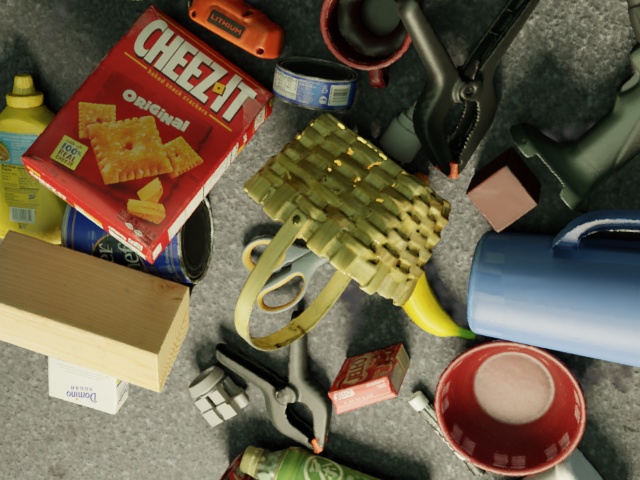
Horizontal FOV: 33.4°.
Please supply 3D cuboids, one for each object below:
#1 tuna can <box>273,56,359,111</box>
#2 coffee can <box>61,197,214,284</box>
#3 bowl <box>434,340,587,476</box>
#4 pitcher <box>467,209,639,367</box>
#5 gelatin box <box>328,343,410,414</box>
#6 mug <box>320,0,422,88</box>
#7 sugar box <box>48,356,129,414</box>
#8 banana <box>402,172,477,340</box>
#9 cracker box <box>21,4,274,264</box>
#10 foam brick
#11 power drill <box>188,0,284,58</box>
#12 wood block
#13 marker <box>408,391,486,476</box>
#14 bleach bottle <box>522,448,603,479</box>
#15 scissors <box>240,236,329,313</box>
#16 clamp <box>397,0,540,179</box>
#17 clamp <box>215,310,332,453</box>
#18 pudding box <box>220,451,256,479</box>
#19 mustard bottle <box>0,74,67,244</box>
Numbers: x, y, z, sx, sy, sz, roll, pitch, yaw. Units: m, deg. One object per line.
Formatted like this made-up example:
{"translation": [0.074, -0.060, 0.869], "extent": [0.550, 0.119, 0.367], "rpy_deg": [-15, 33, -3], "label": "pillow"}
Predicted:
{"translation": [-0.005, -0.160, 1.089], "extent": [0.086, 0.086, 0.034], "rpy_deg": [14, 113, 11], "label": "tuna can"}
{"translation": [-0.201, -0.005, 1.188], "extent": [0.140, 0.102, 0.103], "rpy_deg": [2, 109, 15], "label": "coffee can"}
{"translation": [0.208, 0.173, 1.159], "extent": [0.162, 0.055, 0.162], "rpy_deg": [5, 110, 14], "label": "bowl"}
{"translation": [0.274, 0.048, 1.059], "extent": [0.243, 0.145, 0.149], "rpy_deg": [8, 83, 16], "label": "pitcher"}
{"translation": [0.055, 0.151, 1.177], "extent": [0.073, 0.089, 0.030], "rpy_deg": [-19, 103, 21], "label": "gelatin box"}
{"translation": [0.057, -0.209, 1.056], "extent": [0.093, 0.081, 0.117], "rpy_deg": [-4, 107, 17], "label": "mug"}
{"translation": [-0.275, 0.118, 1.272], "extent": [0.093, 0.048, 0.176], "rpy_deg": [15, 124, 11], "label": "sugar box"}
{"translation": [0.108, 0.026, 1.149], "extent": [0.069, 0.037, 0.198], "rpy_deg": [-20, 107, -3], "label": "banana"}
{"translation": [-0.175, -0.110, 1.102], "extent": [0.164, 0.072, 0.213], "rpy_deg": [37, 77, 1], "label": "cracker box"}
{"translation": [0.186, -0.051, 1.076], "extent": [0.051, 0.078, 0.053], "rpy_deg": [-37, 95, 22], "label": "foam brick"}
{"translation": [-0.041, -0.281, 1.062], "extent": [0.184, 0.057, 0.188], "rpy_deg": [32, 113, 18], "label": "power drill"}
{"translation": [-0.251, 0.076, 1.139], "extent": [0.206, 0.090, 0.090], "rpy_deg": [17, 146, 6], "label": "wood block"}
{"translation": [0.146, 0.222, 1.214], "extent": [0.020, 0.020, 0.121], "rpy_deg": [-40, 95, 24], "label": "marker"}
{"translation": [0.210, 0.336, 1.212], "extent": [0.251, 0.068, 0.102], "rpy_deg": [-37, 95, 26], "label": "bleach bottle"}
{"translation": [-0.008, 0.001, 1.184], "extent": [0.202, 0.016, 0.096], "rpy_deg": [-43, 88, 18], "label": "scissors"}
{"translation": [0.146, -0.161, 1.049], "extent": [0.164, 0.036, 0.210], "rpy_deg": [-19, 129, -22], "label": "clamp"}
{"translation": [-0.030, 0.164, 1.234], "extent": [0.120, 0.039, 0.171], "rpy_deg": [-33, 100, 29], "label": "clamp"}
{"translation": [-0.074, 0.318, 1.271], "extent": [0.113, 0.090, 0.039], "rpy_deg": [44, 115, -3], "label": "pudding box"}
{"translation": [-0.332, -0.093, 1.219], "extent": [0.096, 0.058, 0.192], "rpy_deg": [7, 110, 17], "label": "mustard bottle"}
